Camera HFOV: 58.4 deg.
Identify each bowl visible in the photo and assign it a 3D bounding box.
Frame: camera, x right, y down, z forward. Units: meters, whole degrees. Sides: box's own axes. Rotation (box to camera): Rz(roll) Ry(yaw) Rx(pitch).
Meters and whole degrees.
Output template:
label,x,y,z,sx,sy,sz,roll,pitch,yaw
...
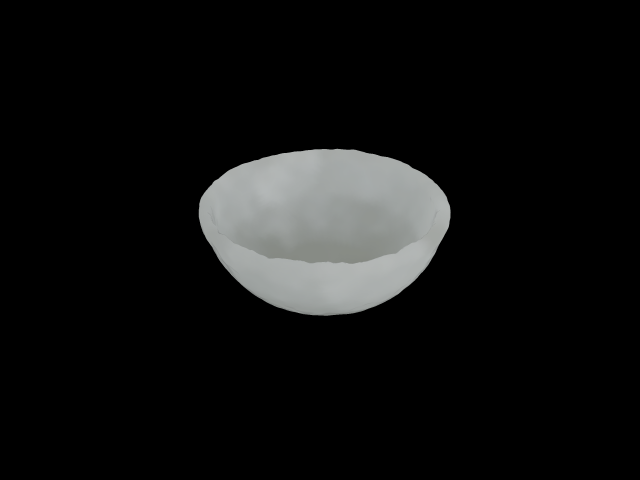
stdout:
label,x,y,z,sx,sy,sz,roll,pitch,yaw
bowl,0.004,0.001,0.400,0.167,0.075,0.167,0,33,0
